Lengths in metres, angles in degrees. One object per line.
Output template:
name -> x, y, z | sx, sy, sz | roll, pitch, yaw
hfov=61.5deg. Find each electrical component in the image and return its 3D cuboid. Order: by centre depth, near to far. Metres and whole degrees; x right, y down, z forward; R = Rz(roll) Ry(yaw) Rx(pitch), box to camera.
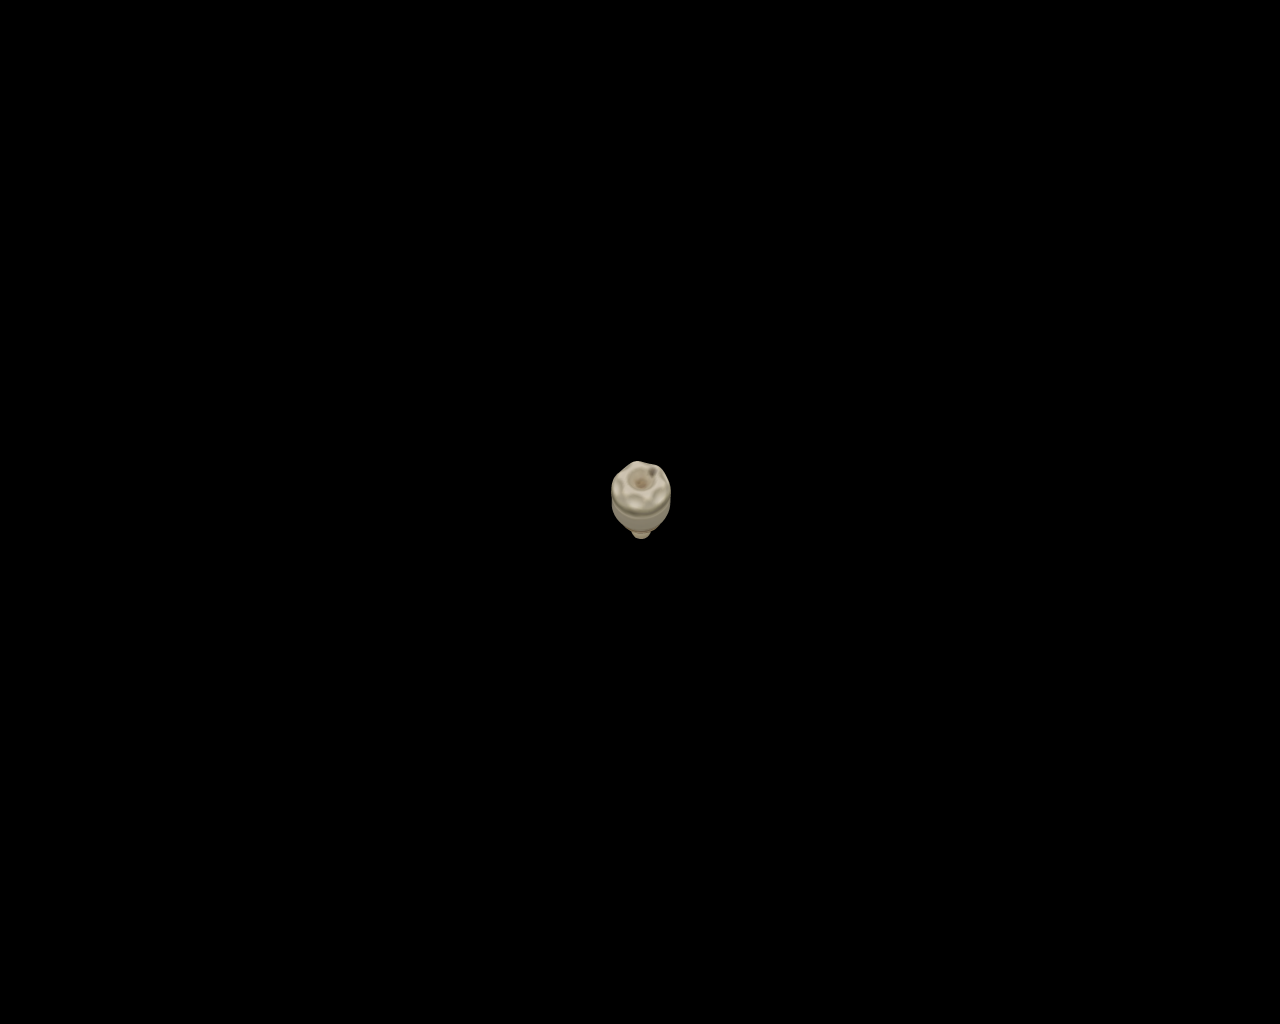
electrical component -> 0.001, -0.003, 0.650 | 0.035, 0.035, 0.061 | 0, -34, 0
